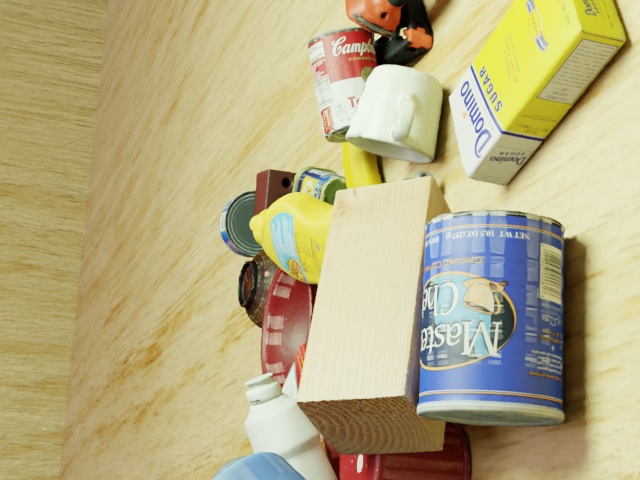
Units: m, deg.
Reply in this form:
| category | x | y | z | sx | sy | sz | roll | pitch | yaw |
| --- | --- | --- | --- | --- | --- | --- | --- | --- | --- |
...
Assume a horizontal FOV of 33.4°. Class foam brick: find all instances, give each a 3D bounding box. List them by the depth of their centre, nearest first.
| category | x | y | z | sx | sy | sz | roll | pitch | yaw |
| --- | --- | --- | --- | --- | --- | --- | --- | --- | --- |
| foam brick | -0.052 | -0.047 | 1.350 | 0.051 | 0.053 | 0.078 | 162 | 113 | -67 |

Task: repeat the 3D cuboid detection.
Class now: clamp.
| category | x | y | z | sx | sy | sz | roll | pitch | yaw |
| --- | --- | --- | --- | --- | --- | --- | --- | --- | --- |
| clamp | 0.059 | -0.221 | 1.143 | 0.165 | 0.036 | 0.210 | -67 | 26 | 17 |

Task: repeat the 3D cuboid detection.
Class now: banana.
| category | x | y | z | sx | sy | sz | roll | pitch | yaw |
| --- | --- | --- | --- | --- | --- | --- | --- | --- | --- |
| banana | 0.050 | -0.078 | 1.114 | 0.070 | 0.037 | 0.198 | 128 | 145 | -52 |

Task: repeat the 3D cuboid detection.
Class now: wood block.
| category | x | y | z | sx | sy | sz | roll | pitch | yaw |
| --- | --- | --- | --- | --- | --- | --- | --- | --- | --- |
| wood block | 0.054 | 0.060 | 0.864 | 0.091 | 0.090 | 0.206 | -8 | 50 | 25 |

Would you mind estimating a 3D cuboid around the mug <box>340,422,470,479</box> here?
| category | x | y | z | sx | sy | sz | roll | pitch | yaw |
| --- | --- | --- | --- | --- | --- | --- | --- | --- | --- |
| mug | 0.063 | 0.194 | 0.902 | 0.117 | 0.081 | 0.093 | 129 | 145 | -53 |

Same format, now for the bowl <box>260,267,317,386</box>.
| category | x | y | z | sx | sy | sz | roll | pitch | yaw |
| --- | --- | --- | --- | --- | --- | --- | --- | --- | --- |
| bowl | -0.016 | 0.098 | 1.188 | 0.162 | 0.055 | 0.162 | -171 | 90 | -70 |

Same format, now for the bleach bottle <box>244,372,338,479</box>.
| category | x | y | z | sx | sy | sz | roll | pitch | yaw |
| --- | --- | --- | --- | --- | --- | --- | --- | --- | --- |
| bleach bottle | -0.011 | 0.239 | 0.945 | 0.103 | 0.068 | 0.251 | -18 | 94 | 62 |

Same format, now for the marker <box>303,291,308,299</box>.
| category | x | y | z | sx | sy | sz | roll | pitch | yaw |
| --- | --- | --- | --- | --- | --- | --- | --- | --- | --- |
| marker | -0.029 | 0.099 | 1.276 | 0.020 | 0.020 | 0.121 | -107 | 33 | -50 |

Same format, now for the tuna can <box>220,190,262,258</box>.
| category | x | y | z | sx | sy | sz | roll | pitch | yaw |
| --- | --- | --- | --- | --- | --- | --- | --- | --- | --- |
| tuna can | -0.086 | -0.020 | 1.382 | 0.034 | 0.086 | 0.086 | 164 | 114 | -69 |

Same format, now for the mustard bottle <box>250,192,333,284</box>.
| category | x | y | z | sx | sy | sz | roll | pitch | yaw |
| --- | --- | --- | --- | --- | --- | --- | --- | --- | --- |
| mustard bottle | -0.007 | 0.001 | 1.089 | 0.192 | 0.058 | 0.096 | 16 | 130 | 46 |

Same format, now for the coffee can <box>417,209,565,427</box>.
| category | x | y | z | sx | sy | sz | roll | pitch | yaw |
| --- | --- | --- | --- | --- | --- | --- | --- | --- | --- |
| coffee can | 0.124 | 0.059 | 0.768 | 0.103 | 0.102 | 0.140 | 151 | 125 | -65 |

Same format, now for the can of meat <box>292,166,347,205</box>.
| category | x | y | z | sx | sy | sz | roll | pitch | yaw |
| --- | --- | --- | --- | --- | --- | --- | --- | --- | --- |
| can of meat | 0.005 | -0.026 | 1.185 | 0.084 | 0.057 | 0.102 | -153 | 72 | -67 |

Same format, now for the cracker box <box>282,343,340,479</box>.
| category | x | y | z | sx | sy | sz | roll | pitch | yaw |
| --- | --- | --- | --- | --- | --- | --- | --- | --- | --- |
| cracker box | -0.007 | 0.239 | 1.085 | 0.164 | 0.072 | 0.214 | -110 | 34 | -54 |

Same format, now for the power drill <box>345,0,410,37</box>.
| category | x | y | z | sx | sy | sz | roll | pitch | yaw |
| --- | --- | --- | --- | --- | --- | --- | --- | --- | --- |
| power drill | 0.096 | -0.298 | 1.018 | 0.188 | 0.057 | 0.184 | -39 | 40 | 46 |

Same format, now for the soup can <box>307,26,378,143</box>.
| category | x | y | z | sx | sy | sz | roll | pitch | yaw |
| --- | --- | --- | --- | --- | --- | --- | --- | --- | --- |
| soup can | 0.029 | -0.156 | 1.080 | 0.069 | 0.068 | 0.102 | 155 | 107 | -66 |

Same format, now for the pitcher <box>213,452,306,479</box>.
| category | x | y | z | sx | sy | sz | roll | pitch | yaw |
| --- | --- | --- | --- | --- | --- | --- | --- | --- | --- |
| pitcher | 0.013 | 0.268 | 0.798 | 0.243 | 0.148 | 0.145 | 41 | 119 | 29 |

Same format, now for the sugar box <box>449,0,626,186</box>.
| category | x | y | z | sx | sy | sz | roll | pitch | yaw |
| --- | --- | --- | --- | --- | --- | --- | --- | --- | --- |
| sugar box | 0.162 | -0.131 | 0.830 | 0.176 | 0.048 | 0.093 | 125 | 147 | -48 |
